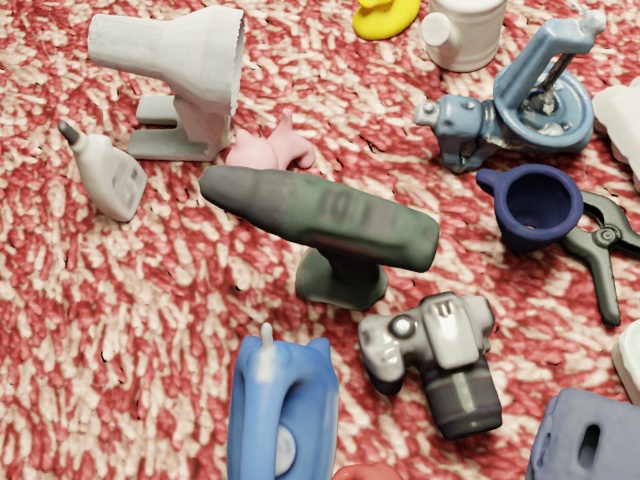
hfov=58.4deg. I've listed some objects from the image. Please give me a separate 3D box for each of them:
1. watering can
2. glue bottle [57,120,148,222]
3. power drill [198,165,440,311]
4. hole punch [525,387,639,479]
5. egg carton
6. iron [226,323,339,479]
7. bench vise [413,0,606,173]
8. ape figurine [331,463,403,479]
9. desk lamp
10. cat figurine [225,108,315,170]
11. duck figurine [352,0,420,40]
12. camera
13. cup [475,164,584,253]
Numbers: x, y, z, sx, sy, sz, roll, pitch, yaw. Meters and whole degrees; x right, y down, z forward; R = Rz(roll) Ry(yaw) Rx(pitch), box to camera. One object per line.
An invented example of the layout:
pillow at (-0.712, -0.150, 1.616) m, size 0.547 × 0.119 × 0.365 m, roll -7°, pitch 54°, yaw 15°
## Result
watering can at (0.186, -0.307, 0.718) m, size 0.100 × 0.194 × 0.173 m, roll 8°, pitch 67°, yaw 11°
glue bottle at (-0.266, -0.091, 0.693) m, size 0.037 × 0.173 × 0.078 m, roll 11°, pitch 68°, yaw 12°
power drill at (0.005, 0.002, 0.596) m, size 0.229 × 0.209 × 0.076 m, roll 10°, pitch 68°, yaw 12°
hole punch at (0.256, 0.202, 0.540) m, size 0.101 × 0.091 × 0.109 m, roll 20°, pitch 70°, yaw 16°
egg carton at (0.397, -0.128, 0.680) m, size 0.107 × 0.069 × 0.150 m, roll -21°, pitch 65°, yaw -2°
iron at (-0.048, 0.209, 0.548) m, size 0.118 × 0.141 × 0.258 m, roll -1°, pitch 66°, yaw 7°
bench vise at (0.215, -0.151, 0.631) m, size 0.207 × 0.220 × 0.121 m, roll -19°, pitch 65°, yaw -1°
ape figurine at (0.047, 0.248, 0.546) m, size 0.076 × 0.092 × 0.077 m, roll -27°, pitch 65°, yaw -5°
desk lamp at (-0.172, -0.189, 0.702) m, size 0.203 × 0.214 × 0.118 m, roll 1°, pitch 66°, yaw 8°
cat figurine at (-0.067, -0.104, 0.703) m, size 0.067 × 0.118 × 0.128 m, roll 30°, pitch 73°, yaw 19°
duck figurine at (0.093, -0.343, 0.806) m, size 0.104 × 0.086 × 0.077 m, roll -28°, pitch 65°, yaw -5°
camera at (0.120, 0.132, 0.583) m, size 0.143 × 0.101 × 0.136 m, roll -15°, pitch 65°, yaw 1°
cup at (0.224, -0.031, 0.645) m, size 0.117 × 0.095 × 0.092 m, roll 31°, pitch 73°, yaw 19°
